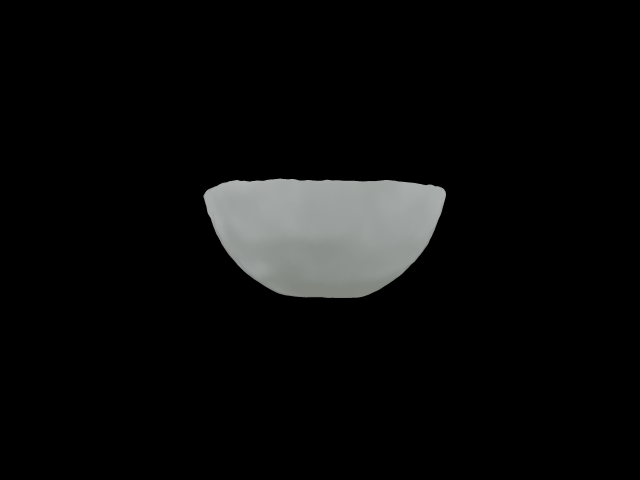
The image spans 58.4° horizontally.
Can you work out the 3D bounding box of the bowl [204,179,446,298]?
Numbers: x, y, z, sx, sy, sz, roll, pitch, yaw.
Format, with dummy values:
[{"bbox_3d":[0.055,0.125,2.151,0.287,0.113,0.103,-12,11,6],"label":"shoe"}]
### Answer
[{"bbox_3d":[0.004,0.001,0.400,0.167,0.075,0.167,0,0,0],"label":"bowl"}]
